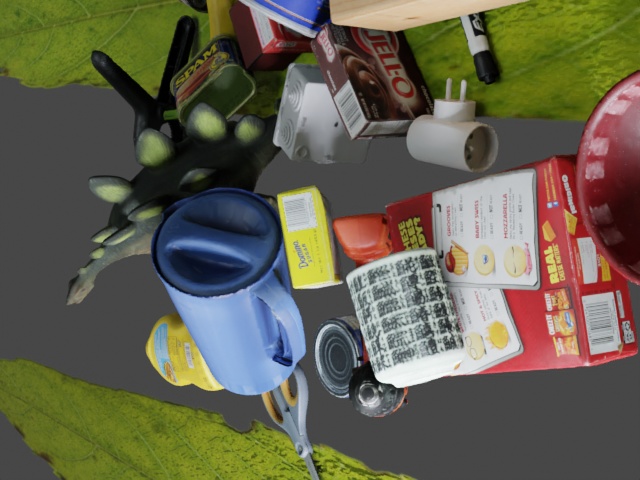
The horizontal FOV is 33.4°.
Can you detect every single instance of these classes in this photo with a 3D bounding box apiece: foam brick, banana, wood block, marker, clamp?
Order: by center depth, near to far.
[{"bbox_3d":[0.108,-0.238,0.887,0.207,0.090,0.090,-3,91,47],"label":"wood block"},{"bbox_3d":[0.134,-0.194,0.945,0.020,0.020,0.121,-30,71,52],"label":"marker"},{"bbox_3d":[-0.059,-0.234,1.182,0.051,0.052,0.078,-35,67,52],"label":"foam brick"},{"bbox_3d":[-0.129,-0.217,1.277,0.037,0.069,0.198,-94,24,-61],"label":"banana"},{"bbox_3d":[-0.197,-0.173,1.350,0.036,0.164,0.210,12,129,39],"label":"clamp"}]

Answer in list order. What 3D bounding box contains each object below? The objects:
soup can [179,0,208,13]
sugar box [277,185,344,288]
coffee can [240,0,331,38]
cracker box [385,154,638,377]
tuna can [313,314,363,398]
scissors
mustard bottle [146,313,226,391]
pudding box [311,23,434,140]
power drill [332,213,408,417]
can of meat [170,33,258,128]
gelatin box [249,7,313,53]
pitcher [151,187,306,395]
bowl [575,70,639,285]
[{"bbox_3d":[-0.159,-0.321,1.295,0.102,0.068,0.068,36,123,47],"label":"soup can"},{"bbox_3d":[-0.007,0.002,1.071,0.176,0.048,0.093,59,-159,-86],"label":"sugar box"},{"bbox_3d":[-0.011,-0.280,1.032,0.103,0.102,0.140,43,112,43],"label":"coffee can"},{"bbox_3d":[0.157,0.028,0.905,0.214,0.071,0.164,-16,82,56],"label":"cracker box"},{"bbox_3d":[0.030,0.123,1.131,0.086,0.033,0.086,13,106,53],"label":"tuna can"},{"bbox_3d":[-0.015,0.221,1.226,0.202,0.016,0.096,55,136,34],"label":"scissors"},{"bbox_3d":[-0.179,0.144,1.407,0.192,0.058,0.096,-6,97,55],"label":"mustard bottle"},{"bbox_3d":[0.052,-0.151,1.007,0.039,0.089,0.113,-42,62,51],"label":"pudding box"},{"bbox_3d":[0.048,0.072,1.007,0.184,0.057,0.187,36,-131,-82],"label":"power drill"},{"bbox_3d":[-0.122,-0.176,1.227,0.102,0.057,0.084,-41,31,15],"label":"can of meat"},{"bbox_3d":[-0.035,-0.242,1.129,0.030,0.073,0.089,-36,66,50],"label":"gelatin box"},{"bbox_3d":[-0.082,0.072,1.135,0.243,0.145,0.149,78,-171,-54],"label":"pitcher"},{"bbox_3d":[0.261,-0.044,0.758,0.162,0.055,0.162,13,106,53],"label":"bowl"}]
